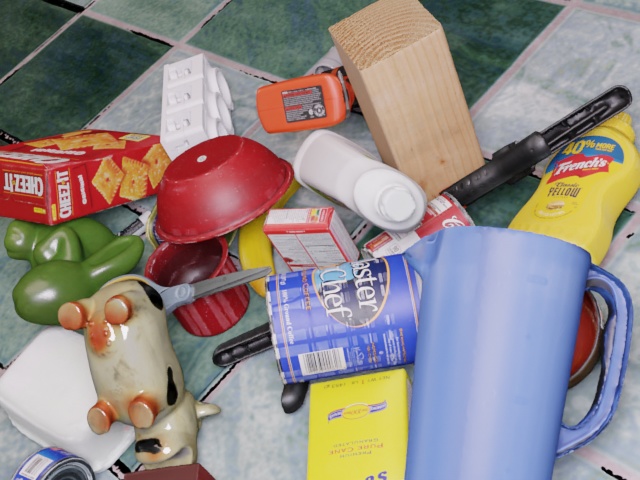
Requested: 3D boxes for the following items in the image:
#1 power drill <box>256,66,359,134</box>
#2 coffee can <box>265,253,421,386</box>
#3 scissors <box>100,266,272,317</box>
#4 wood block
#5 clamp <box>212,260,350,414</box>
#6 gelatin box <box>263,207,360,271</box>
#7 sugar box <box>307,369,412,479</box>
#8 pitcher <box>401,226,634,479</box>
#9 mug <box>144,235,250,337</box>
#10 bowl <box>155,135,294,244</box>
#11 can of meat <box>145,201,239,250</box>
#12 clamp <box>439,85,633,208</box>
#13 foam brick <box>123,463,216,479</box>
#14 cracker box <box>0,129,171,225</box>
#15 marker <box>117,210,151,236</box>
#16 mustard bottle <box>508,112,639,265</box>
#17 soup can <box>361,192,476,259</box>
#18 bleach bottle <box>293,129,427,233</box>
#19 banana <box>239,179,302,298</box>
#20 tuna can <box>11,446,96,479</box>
[{"bbox_3d":[0.007,-0.166,1.209,0.185,0.057,0.187,-7,13,32],"label":"power drill"},{"bbox_3d":[0.028,0.071,0.969,0.140,0.103,0.103,-10,45,2],"label":"coffee can"},{"bbox_3d":[-0.140,0.071,1.034,0.202,0.016,0.096,-1,69,30],"label":"scissors"},{"bbox_3d":[0.094,-0.137,1.089,0.090,0.206,0.091,-29,43,-2],"label":"wood block"},{"bbox_3d":[-0.026,0.086,1.060,0.120,0.039,0.171,21,59,31],"label":"clamp"},{"bbox_3d":[-0.007,0.001,1.093,0.073,0.089,0.030,-1,57,24],"label":"gelatin box"},{"bbox_3d":[0.037,0.200,0.916,0.093,0.048,0.176,-13,44,15],"label":"sugar box"},{"bbox_3d":[0.143,0.117,0.837,0.149,0.144,0.243,0,76,42],"label":"pitcher"},{"bbox_3d":[-0.133,0.045,1.119,0.117,0.081,0.093,14,57,35],"label":"mug"},{"bbox_3d":[-0.111,-0.064,1.123,0.162,0.055,0.162,-19,28,10],"label":"bowl"},{"bbox_3d":[-0.137,-0.030,1.211,0.084,0.057,0.102,1,50,25],"label":"can of meat"},{"bbox_3d":[0.197,-0.081,1.036,0.164,0.036,0.210,-28,-4,-34],"label":"clamp"},{"bbox_3d":[-0.134,0.239,0.958,0.078,0.051,0.053,-12,46,16],"label":"foam brick"},{"bbox_3d":[-0.297,-0.080,1.250,0.164,0.072,0.213,8,17,31],"label":"cracker box"},{"bbox_3d":[-0.244,0.009,1.254,0.121,0.020,0.020,-39,44,-12],"label":"marker"},{"bbox_3d":[0.259,-0.054,1.036,0.096,0.058,0.191,4,49,45],"label":"mustard bottle"},{"bbox_3d":[0.100,0.008,1.050,0.102,0.068,0.069,-33,43,-5],"label":"soup can"},{"bbox_3d":[0.041,-0.054,1.037,0.068,0.102,0.251,-61,13,4],"label":"bleach bottle"},{"bbox_3d":[-0.054,-0.020,1.175,0.070,0.037,0.197,0,50,27],"label":"banana"},{"bbox_3d":[-0.249,0.238,0.991,0.034,0.086,0.086,12,56,32],"label":"tuna can"}]
